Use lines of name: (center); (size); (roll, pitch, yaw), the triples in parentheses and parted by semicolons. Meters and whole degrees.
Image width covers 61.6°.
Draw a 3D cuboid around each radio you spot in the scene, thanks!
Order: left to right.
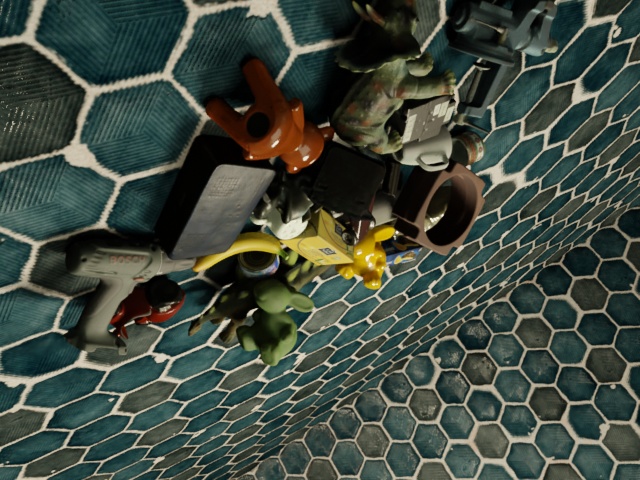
radio: (-0.181, -0.067, 0.923); (0.131, 0.073, 0.229); (-6, 144, -44)

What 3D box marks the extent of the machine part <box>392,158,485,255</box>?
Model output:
machine part: (0.273, -0.080, 1.235); (0.201, 0.087, 0.201); (22, 96, -42)

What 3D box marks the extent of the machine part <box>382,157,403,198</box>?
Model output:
machine part: (0.155, -0.133, 1.147); (0.039, 0.084, 0.139); (2, -175, 12)

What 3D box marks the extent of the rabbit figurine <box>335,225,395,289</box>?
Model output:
rabbit figurine: (0.113, 0.024, 1.298); (0.162, 0.122, 0.173); (-55, 153, -8)

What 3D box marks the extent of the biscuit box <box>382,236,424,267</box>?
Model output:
biscuit box: (0.195, 0.033, 1.501); (0.202, 0.063, 0.059); (-12, 145, -36)

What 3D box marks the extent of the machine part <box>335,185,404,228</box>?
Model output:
machine part: (0.132, -0.073, 1.245); (0.243, 0.079, 0.079); (-19, 149, -26)

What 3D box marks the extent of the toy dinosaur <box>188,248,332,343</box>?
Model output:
toy dinosaur: (-0.108, 0.108, 1.257); (0.471, 0.105, 0.198); (-24, 149, -42)

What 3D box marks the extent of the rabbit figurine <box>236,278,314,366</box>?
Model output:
rabbit figurine: (-0.090, 0.157, 1.147); (0.159, 0.121, 0.170); (-21, 124, -35)

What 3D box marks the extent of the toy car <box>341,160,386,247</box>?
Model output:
toy car: (0.084, -0.075, 1.099); (0.089, 0.053, 0.201); (-44, 151, -41)

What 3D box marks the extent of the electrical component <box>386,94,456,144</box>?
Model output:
electrical component: (0.200, -0.250, 1.051); (0.134, 0.058, 0.114); (-23, 153, -20)

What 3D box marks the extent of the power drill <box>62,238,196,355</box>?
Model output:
power drill: (-0.341, 0.095, 0.944); (0.232, 0.086, 0.207); (17, 103, -49)

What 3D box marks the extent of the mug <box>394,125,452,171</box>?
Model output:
mug: (0.214, -0.187, 1.126); (0.107, 0.109, 0.080); (-12, 155, -14)

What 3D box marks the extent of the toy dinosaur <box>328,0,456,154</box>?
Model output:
toy dinosaur: (0.081, -0.233, 0.896); (0.192, 0.131, 0.404); (-1, 151, -22)

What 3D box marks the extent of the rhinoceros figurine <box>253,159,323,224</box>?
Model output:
rhinoceros figurine: (-0.039, -0.093, 0.997); (0.190, 0.112, 0.073); (-37, -178, -22)

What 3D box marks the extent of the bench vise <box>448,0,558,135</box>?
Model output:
bench vise: (0.314, -0.320, 0.968); (0.223, 0.129, 0.240); (-1, 121, -35)

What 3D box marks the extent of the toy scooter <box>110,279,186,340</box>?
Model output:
toy scooter: (-0.363, 0.147, 1.071); (0.184, 0.075, 0.135); (-12, 146, -29)

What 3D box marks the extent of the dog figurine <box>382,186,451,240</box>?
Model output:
dog figurine: (0.264, -0.074, 1.352); (0.190, 0.121, 0.172); (1, 126, -36)

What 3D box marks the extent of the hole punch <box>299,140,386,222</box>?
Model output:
hole punch: (0.044, -0.109, 0.950); (0.142, 0.092, 0.115); (22, 110, -13)

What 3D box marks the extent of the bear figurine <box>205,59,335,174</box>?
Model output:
bear figurine: (-0.065, -0.181, 0.846); (0.120, 0.132, 0.196); (-42, 170, 18)

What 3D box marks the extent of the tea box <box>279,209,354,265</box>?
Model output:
tea box: (-0.002, -0.004, 1.161); (0.098, 0.068, 0.169); (-6, 156, 30)
